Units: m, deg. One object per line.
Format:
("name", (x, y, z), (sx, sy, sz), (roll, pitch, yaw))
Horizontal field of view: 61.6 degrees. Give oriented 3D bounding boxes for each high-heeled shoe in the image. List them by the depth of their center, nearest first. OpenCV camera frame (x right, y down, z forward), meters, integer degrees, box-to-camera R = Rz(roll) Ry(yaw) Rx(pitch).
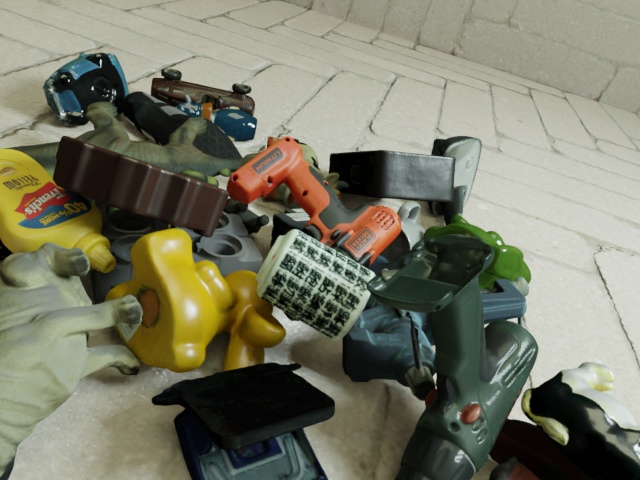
("high-heeled shoe", (-0.243, -0.185, 0.956), (0.249, 0.086, 0.145), (33, -1, -7))

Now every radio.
("radio", (0.105, -0.104, 0.873), (0.131, 0.073, 0.230), (2, 6, -20))

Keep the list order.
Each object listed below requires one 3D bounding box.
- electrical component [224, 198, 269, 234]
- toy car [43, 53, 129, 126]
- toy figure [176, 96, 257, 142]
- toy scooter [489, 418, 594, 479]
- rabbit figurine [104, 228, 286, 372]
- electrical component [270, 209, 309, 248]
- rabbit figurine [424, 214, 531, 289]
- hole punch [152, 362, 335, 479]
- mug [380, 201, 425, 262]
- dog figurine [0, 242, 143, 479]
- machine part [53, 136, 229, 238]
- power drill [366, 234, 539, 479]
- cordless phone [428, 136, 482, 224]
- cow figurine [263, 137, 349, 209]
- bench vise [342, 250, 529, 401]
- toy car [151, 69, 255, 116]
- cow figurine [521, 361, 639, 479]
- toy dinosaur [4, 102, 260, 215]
("electrical component", (-0.111, -0.031, 0.753), (0.063, 0.094, 0.021), (34, 65, -24))
("toy car", (-0.423, -0.260, 0.944), (0.103, 0.109, 0.162), (6, 37, 28))
("toy figure", (-0.198, -0.225, 1.019), (0.154, 0.057, 0.064), (11, 55, -16))
("toy scooter", (0.195, 0.222, 0.486), (0.135, 0.075, 0.184), (35, 32, 26))
("rabbit figurine", (-0.105, 0.069, 0.556), (0.163, 0.121, 0.173), (38, 18, 26))
("electrical component", (-0.002, -0.002, 0.747), (0.115, 0.058, 0.134), (-2, 20, -31))
("rabbit figurine", (0.230, 0.040, 0.785), (0.170, 0.121, 0.159), (14, 19, -40))
("hole punch", (-0.058, 0.167, 0.460), (0.142, 0.092, 0.116), (-9, 17, -31))
("mug", (0.117, -0.008, 0.790), (0.081, 0.109, 0.107), (23, 19, 23))
("dog figurine", (-0.265, 0.095, 0.432), (0.173, 0.121, 0.190), (24, 36, 26))
("machine part", (-0.190, -0.056, 0.575), (0.179, 0.056, 0.179), (20, 1, 0))
("power drill", (0.109, 0.114, 0.461), (0.232, 0.207, 0.086), (-36, 24, -33))
("cordless phone", (0.233, -0.094, 0.931), (0.089, 0.146, 0.184), (10, 29, 5))
("cow figurine", (-0.028, -0.097, 0.880), (0.127, 0.085, 0.195), (3, 33, -10))
("bench vise", (0.138, 0.083, 0.621), (0.241, 0.128, 0.224), (-7, 20, -8))
("toy car", (-0.228, -0.273, 1.051), (0.202, 0.089, 0.053), (10, 28, -14))
("cow figurine", (0.256, 0.180, 0.454), (0.098, 0.068, 0.168), (0, 28, -28))
("toy dinosaur", (-0.292, -0.103, 0.745), (0.471, 0.105, 0.199), (-4, 40, -22))
